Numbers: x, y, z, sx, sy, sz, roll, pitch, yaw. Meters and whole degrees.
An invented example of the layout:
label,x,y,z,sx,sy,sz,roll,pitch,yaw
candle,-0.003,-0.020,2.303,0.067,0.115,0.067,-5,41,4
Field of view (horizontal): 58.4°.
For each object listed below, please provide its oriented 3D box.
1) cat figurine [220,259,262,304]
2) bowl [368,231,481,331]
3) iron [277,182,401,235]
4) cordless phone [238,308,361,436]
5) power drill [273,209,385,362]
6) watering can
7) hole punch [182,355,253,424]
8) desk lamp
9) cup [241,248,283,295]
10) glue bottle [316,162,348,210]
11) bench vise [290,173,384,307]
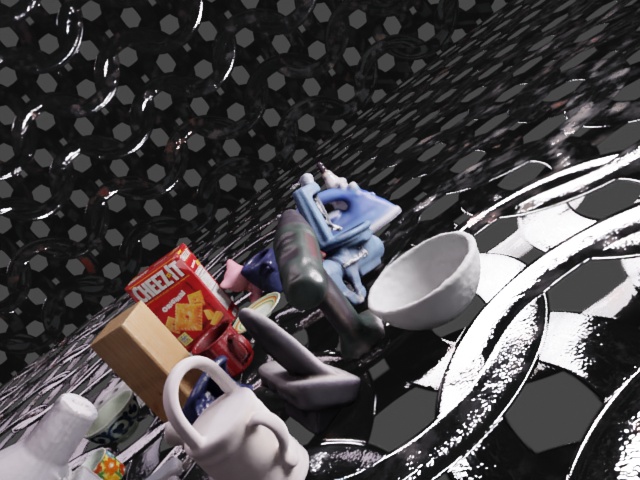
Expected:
label,x,y,z,sx,sy,sz,roll,pitch,yaw
cat figurine,-0.169,0.086,1.353,0.128,0.118,0.067,-39,15,-5
bowl,0.150,0.067,0.762,0.167,0.075,0.167,-34,15,11
iron,0.034,-0.054,1.261,0.258,0.141,0.118,-32,16,21
cordless phone,-0.046,0.150,0.748,0.094,0.185,0.147,-44,16,-23
power drill,0.004,0.066,0.840,0.075,0.208,0.229,-35,15,9
watering can,-0.114,0.223,0.666,0.172,0.194,0.101,-33,16,17
hole punch,-0.183,0.255,0.928,0.101,0.091,0.109,-25,19,38
desk lamp,-0.341,0.335,0.812,0.203,0.214,0.117,-39,15,-7
cup,-0.111,0.078,1.287,0.092,0.095,0.117,-44,16,-23
glue bottle,0.047,-0.112,1.342,0.078,0.173,0.037,-22,21,44
bench vise,0.018,-0.002,0.986,0.121,0.220,0.207,-30,17,24
